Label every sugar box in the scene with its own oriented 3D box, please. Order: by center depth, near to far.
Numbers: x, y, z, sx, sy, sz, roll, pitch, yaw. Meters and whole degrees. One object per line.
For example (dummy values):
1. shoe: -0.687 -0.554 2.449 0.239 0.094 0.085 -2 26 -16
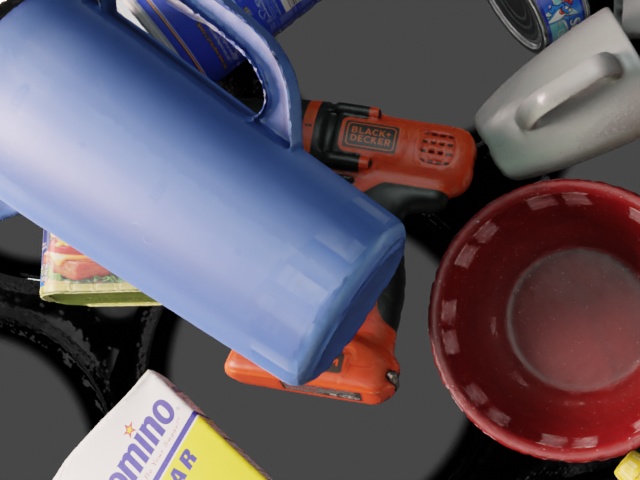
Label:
1. sugar box: -0.068 0.170 0.641 0.176 0.048 0.093 39 83 15

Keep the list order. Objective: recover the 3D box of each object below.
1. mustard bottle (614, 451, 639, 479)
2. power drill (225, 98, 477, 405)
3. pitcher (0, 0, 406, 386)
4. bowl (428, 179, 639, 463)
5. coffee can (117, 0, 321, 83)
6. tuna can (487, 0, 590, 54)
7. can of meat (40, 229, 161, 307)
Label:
1. mustard bottle: 0.245 0.185 0.587 0.192 0.058 0.096 39 87 16
2. power drill: -0.004 0.001 0.673 0.184 0.057 0.187 9 76 10
3. pitcher: -0.072 -0.037 0.592 0.243 0.149 0.144 34 62 11
4. bowl: 0.148 0.047 0.628 0.162 0.055 0.162 -2 85 22
5. coffee can: -0.060 -0.175 0.706 0.140 0.103 0.103 -39 73 -4
6. tuna can: 0.134 -0.163 0.685 0.034 0.086 0.086 -34 73 -1
7. can of meat: -0.130 -0.002 0.692 0.102 0.057 0.084 -2 76 7
